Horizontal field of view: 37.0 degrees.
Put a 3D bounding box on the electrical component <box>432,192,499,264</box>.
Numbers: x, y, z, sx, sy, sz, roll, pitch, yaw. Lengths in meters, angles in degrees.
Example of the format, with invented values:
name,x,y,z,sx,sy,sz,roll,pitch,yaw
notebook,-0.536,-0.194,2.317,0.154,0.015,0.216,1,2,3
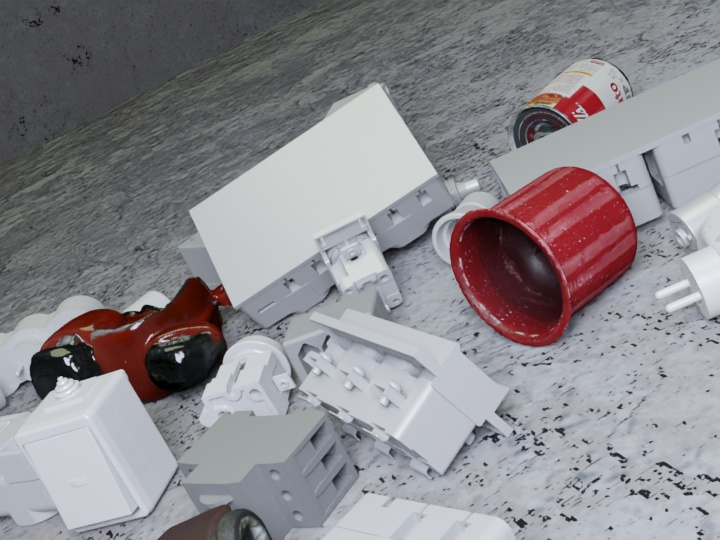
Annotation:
name,x,y,z,sx,sy,sz,roll,pitch,yaw
electrical component,0.086,-0.034,0.825,0.044,0.044,0.065,-15,17,28

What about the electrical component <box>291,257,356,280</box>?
name,x,y,z,sx,sy,sz,roll,pitch,yaw
electrical component,-0.032,-0.018,0.921,0.077,0.043,0.079,-2,40,42

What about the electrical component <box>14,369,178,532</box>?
name,x,y,z,sx,sy,sz,roll,pitch,yaw
electrical component,-0.171,0.112,0.684,0.062,0.096,0.061,-18,21,22

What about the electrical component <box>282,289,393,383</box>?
name,x,y,z,sx,sy,sz,roll,pitch,yaw
electrical component,-0.009,0.042,0.736,0.066,0.047,0.076,-20,20,15

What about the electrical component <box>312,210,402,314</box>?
name,x,y,z,sx,sy,sz,roll,pitch,yaw
electrical component,0.000,0.000,0.795,0.042,0.081,0.063,-27,48,-1

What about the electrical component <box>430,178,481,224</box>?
name,x,y,z,sx,sy,sz,roll,pitch,yaw
electrical component,0.073,-0.063,0.920,0.061,0.035,0.035,-20,20,8

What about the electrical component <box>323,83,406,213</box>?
name,x,y,z,sx,sy,sz,roll,pitch,yaw
electrical component,0.013,-0.102,0.981,0.056,0.108,0.108,-22,20,19

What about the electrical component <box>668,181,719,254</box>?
name,x,y,z,sx,sy,sz,roll,pitch,yaw
electrical component,0.224,-0.036,0.660,0.065,0.044,0.044,-31,20,-1

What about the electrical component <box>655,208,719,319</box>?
name,x,y,z,sx,sy,sz,roll,pitch,yaw
electrical component,0.201,0.002,0.587,0.079,0.043,0.077,-24,20,6

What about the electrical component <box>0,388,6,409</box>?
name,x,y,z,sx,sy,sz,roll,pitch,yaw
electrical component,-0.352,0.121,0.958,0.045,0.045,0.055,-5,29,44

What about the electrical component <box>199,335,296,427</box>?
name,x,y,z,sx,sy,sz,roll,pitch,yaw
electrical component,-0.074,0.077,0.732,0.066,0.048,0.055,-18,29,20

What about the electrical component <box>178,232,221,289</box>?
name,x,y,z,sx,sy,sz,roll,pitch,yaw
electrical component,-0.093,-0.027,0.999,0.109,0.056,0.109,-39,24,-33

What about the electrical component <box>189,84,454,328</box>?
name,x,y,z,sx,sy,sz,roll,pitch,yaw
electrical component,-0.030,-0.048,0.867,0.186,0.060,0.105,-33,57,6

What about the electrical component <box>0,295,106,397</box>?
name,x,y,z,sx,sy,sz,roll,pitch,yaw
electrical component,-0.301,0.077,0.994,0.138,0.052,0.073,-24,20,4

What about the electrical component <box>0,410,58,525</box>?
name,x,y,z,sx,sy,sz,roll,pitch,yaw
electrical component,-0.230,0.137,0.749,0.095,0.059,0.053,-13,23,32

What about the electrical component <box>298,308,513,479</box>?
name,x,y,z,sx,sy,sz,roll,pitch,yaw
electrical component,0.018,0.068,0.611,0.063,0.079,0.121,-54,27,-12

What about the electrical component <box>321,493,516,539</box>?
name,x,y,z,sx,sy,sz,roll,pitch,yaw
electrical component,0.022,0.137,0.457,0.089,0.050,0.056,-3,29,49

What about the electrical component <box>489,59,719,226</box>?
name,x,y,z,sx,sy,sz,roll,pitch,yaw
electrical component,0.197,-0.075,0.761,0.186,0.060,0.105,-24,20,6

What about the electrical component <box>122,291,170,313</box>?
name,x,y,z,sx,sy,sz,roll,pitch,yaw
electrical component,-0.196,0.051,0.950,0.040,0.040,0.078,-6,28,44
